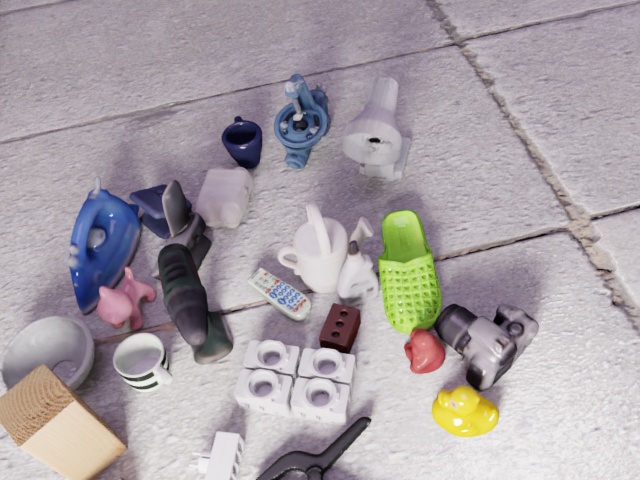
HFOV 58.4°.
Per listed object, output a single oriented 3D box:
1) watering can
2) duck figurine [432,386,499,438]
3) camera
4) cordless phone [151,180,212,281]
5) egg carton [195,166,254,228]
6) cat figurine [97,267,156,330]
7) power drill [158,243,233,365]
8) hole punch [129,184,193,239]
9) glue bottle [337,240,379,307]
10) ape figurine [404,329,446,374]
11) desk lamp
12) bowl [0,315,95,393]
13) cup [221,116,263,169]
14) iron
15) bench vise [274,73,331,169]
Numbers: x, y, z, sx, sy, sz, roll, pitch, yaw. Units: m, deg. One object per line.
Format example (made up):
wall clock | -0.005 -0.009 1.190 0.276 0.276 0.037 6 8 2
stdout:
watering can | 0.009 0.002 1.056 0.173 0.194 0.100 -32 56 -17
duck figurine | 0.230 0.261 0.900 0.104 0.086 0.077 8 54 12
camera | 0.273 0.155 0.968 0.143 0.101 0.136 -38 57 -21
cordless phone | -0.288 -0.016 1.109 0.094 0.185 0.147 6 53 11
egg carton | -0.203 -0.094 1.234 0.107 0.069 0.150 2 53 8
cat figurine | -0.368 0.111 1.063 0.067 0.118 0.128 4 53 10
power drill | -0.213 0.124 0.978 0.076 0.209 0.229 -22 53 -10
hole punch | -0.335 -0.075 1.220 0.108 0.091 0.101 33 63 27
glue bottle | 0.065 0.056 1.022 0.078 0.173 0.037 -19 53 -8
ape figurine | 0.174 0.182 0.964 0.076 0.092 0.078 17 56 19
desk lamp | 0.124 -0.219 1.202 0.117 0.214 0.203 9 54 13
bowl | -0.472 0.221 1.016 0.167 0.075 0.167 -3 52 4
cup | -0.173 -0.218 1.310 0.091 0.095 0.117 -15 52 -5
iron | -0.451 0.004 1.140 0.118 0.142 0.258 0 52 7
bench vise | -0.044 -0.297 1.277 0.121 0.220 0.207 -2 52 5
